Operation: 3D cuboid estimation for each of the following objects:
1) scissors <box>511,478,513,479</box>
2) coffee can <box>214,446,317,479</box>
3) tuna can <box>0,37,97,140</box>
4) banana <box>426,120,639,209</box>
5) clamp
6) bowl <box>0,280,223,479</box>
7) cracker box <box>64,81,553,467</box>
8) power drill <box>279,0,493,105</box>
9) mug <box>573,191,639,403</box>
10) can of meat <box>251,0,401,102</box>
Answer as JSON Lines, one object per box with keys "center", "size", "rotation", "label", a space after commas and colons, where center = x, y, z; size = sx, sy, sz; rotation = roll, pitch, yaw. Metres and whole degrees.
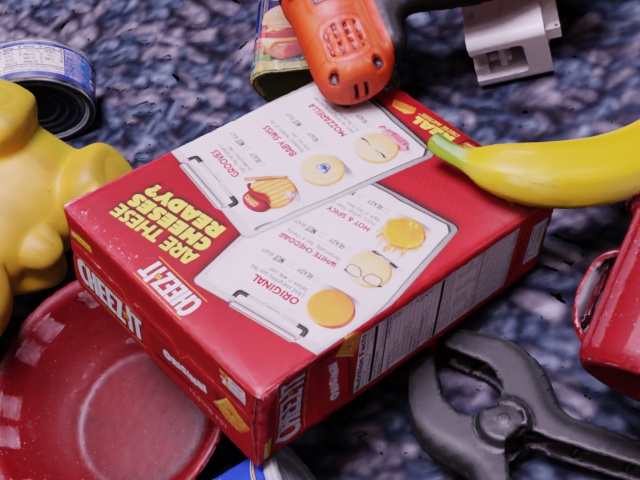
{"center": [0.149, 0.175, 0.531], "size": [0.096, 0.016, 0.202], "rotation": [-19, 56, 4], "label": "scissors"}
{"center": [-0.056, 0.183, 0.551], "size": [0.140, 0.102, 0.103], "rotation": [-32, 59, 4], "label": "coffee can"}
{"center": [-0.200, -0.103, 0.750], "size": [0.086, 0.086, 0.034], "rotation": [-15, 64, 13], "label": "tuna can"}
{"center": [0.159, -0.053, 0.577], "size": [0.197, 0.037, 0.070], "rotation": [-13, 63, -21], "label": "banana"}
{"center": [0.094, 0.112, 0.559], "size": [0.120, 0.039, 0.172], "rotation": [-36, 50, -21], "label": "clamp"}
{"center": [-0.118, 0.101, 0.640], "size": [0.162, 0.055, 0.162], "rotation": [-8, 63, 17], "label": "bowl"}
{"center": [-0.004, 0.001, 0.590], "size": [0.213, 0.072, 0.164], "rotation": [-32, 54, -29], "label": "cracker box"}
{"center": [0.056, -0.186, 0.632], "size": [0.187, 0.057, 0.184], "rotation": [-21, 71, 1], "label": "power drill"}
{"center": [0.161, 0.033, 0.488], "size": [0.117, 0.093, 0.081], "rotation": [10, 72, 57], "label": "mug"}
{"center": [0.006, -0.138, 0.708], "size": [0.102, 0.057, 0.084], "rotation": [-4, 67, 19], "label": "can of meat"}
